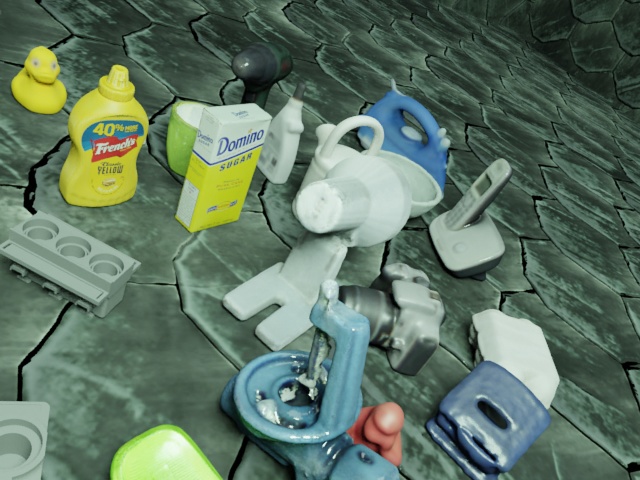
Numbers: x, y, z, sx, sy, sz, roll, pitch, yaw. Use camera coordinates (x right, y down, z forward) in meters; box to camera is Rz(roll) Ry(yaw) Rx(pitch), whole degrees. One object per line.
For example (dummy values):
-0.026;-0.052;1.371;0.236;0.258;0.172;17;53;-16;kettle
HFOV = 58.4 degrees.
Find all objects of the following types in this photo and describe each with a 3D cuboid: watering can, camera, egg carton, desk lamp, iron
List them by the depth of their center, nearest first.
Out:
0.007;0.003;0.713;0.117;0.213;0.204;37;36;16;desk lamp
0.085;0.086;0.755;0.137;0.101;0.143;16;35;-15;camera
0.265;0.166;0.795;0.107;0.069;0.150;18;35;-11;egg carton
0.029;-0.115;0.901;0.101;0.194;0.172;-15;52;-44;watering can
0.193;-0.212;1.183;0.119;0.141;0.257;-14;51;-43;iron

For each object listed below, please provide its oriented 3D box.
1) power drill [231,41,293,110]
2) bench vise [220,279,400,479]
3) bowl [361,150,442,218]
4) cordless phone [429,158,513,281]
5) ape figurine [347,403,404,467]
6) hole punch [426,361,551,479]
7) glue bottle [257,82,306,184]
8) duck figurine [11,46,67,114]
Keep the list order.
-0.114;-0.232;0.949;0.075;0.208;0.230;26;34;0;power drill
0.018;0.149;0.522;0.207;0.219;0.122;30;34;6;bench vise
0.131;-0.090;1.040;0.168;0.074;0.167;18;35;-13;bowl
0.271;-0.036;0.963;0.094;0.185;0.147;11;37;-21;cordless phone
0.055;0.201;0.591;0.077;0.092;0.076;38;36;18;ape figurine
0.198;0.213;0.669;0.108;0.091;0.101;43;37;23;hole punch
-0.057;-0.182;0.951;0.037;0.173;0.078;-8;47;-40;glue bottle
-0.430;-0.257;0.884;0.078;0.086;0.104;-2;43;-35;duck figurine
